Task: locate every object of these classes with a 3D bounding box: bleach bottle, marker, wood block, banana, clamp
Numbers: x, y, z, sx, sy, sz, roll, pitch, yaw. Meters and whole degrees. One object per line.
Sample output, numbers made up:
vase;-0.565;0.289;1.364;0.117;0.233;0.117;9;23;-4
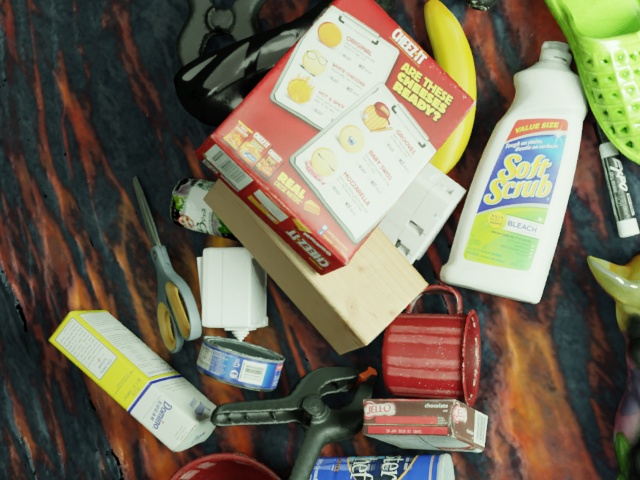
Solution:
bleach bottle;0.194;-0.070;1.037;0.103;0.068;0.251;13;88;12
marker;0.286;-0.063;1.035;0.020;0.020;0.121;-13;83;12
wood block;-0.006;0.001;1.029;0.090;0.091;0.206;-42;92;-21
banana;0.123;-0.142;1.069;0.070;0.037;0.198;10;89;12
clamp;-0.019;0.168;1.039;0.120;0.171;0.039;41;141;16
clamp;-0.112;-0.238;1.128;0.164;0.036;0.210;12;92;6

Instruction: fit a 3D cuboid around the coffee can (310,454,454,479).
coffee can;0.057;0.260;1.029;0.140;0.102;0.103;-4;86;13

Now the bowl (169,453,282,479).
bowl;-0.088;0.294;1.086;0.162;0.055;0.162;-1;87;14

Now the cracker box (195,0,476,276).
cracker box;0.015;-0.101;0.970;0.164;0.072;0.213;43;66;-9

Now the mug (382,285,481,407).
mug;0.109;0.101;1.035;0.082;0.093;0.117;1;79;18

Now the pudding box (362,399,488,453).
pudding box;0.101;0.175;1.010;0.090;0.113;0.039;-2;71;24

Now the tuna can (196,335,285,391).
tuna can;-0.081;0.124;1.078;0.086;0.086;0.034;16;92;14

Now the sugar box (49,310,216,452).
sugar box;-0.187;0.143;1.099;0.176;0.093;0.048;41;97;13

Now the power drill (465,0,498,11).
power drill;0.116;-0.334;1.073;0.188;0.057;0.184;15;87;11

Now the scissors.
scissors;-0.172;0.034;1.134;0.202;0.016;0.096;59;143;34
